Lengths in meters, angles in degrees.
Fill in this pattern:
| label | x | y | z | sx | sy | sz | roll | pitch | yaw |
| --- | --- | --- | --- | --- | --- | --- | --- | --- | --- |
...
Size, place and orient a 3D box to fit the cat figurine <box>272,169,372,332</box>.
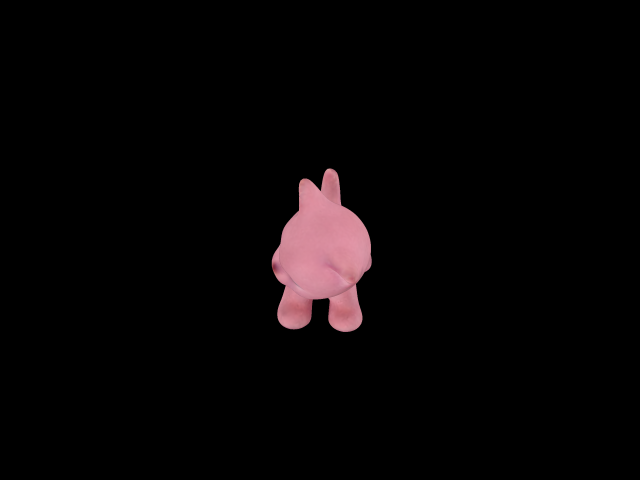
| label | x | y | z | sx | sy | sz | roll | pitch | yaw |
| --- | --- | --- | --- | --- | --- | --- | --- | --- | --- |
| cat figurine | 0.004 | 0.001 | 0.400 | 0.067 | 0.118 | 0.128 | 4 | 39 | 5 |
